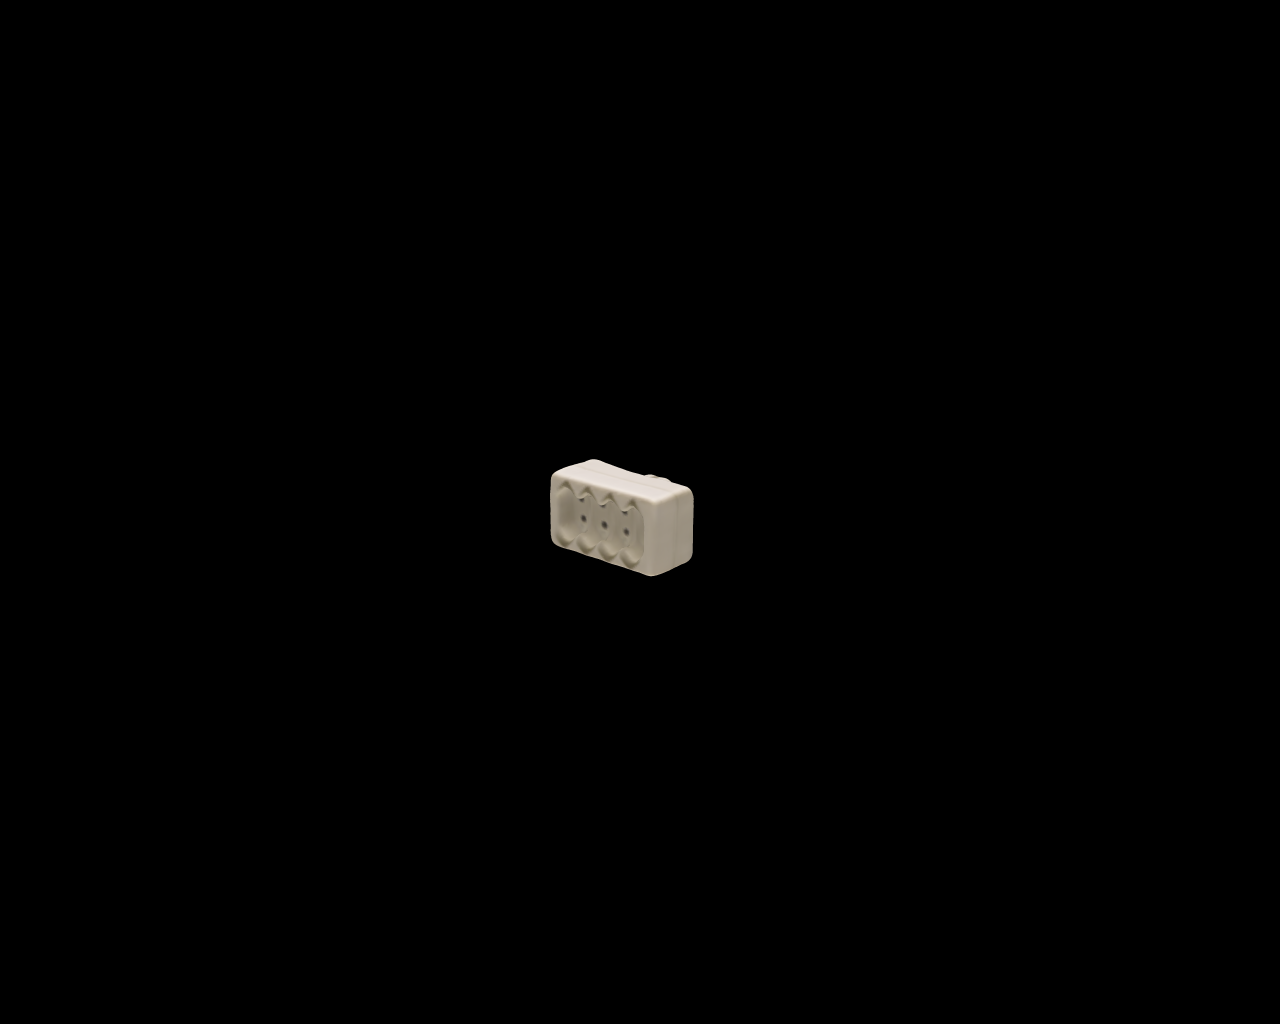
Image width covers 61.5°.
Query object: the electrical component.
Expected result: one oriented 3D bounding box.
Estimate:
[{"bbox_3d":[0.001,-0.003,0.650,0.083,0.047,0.076,17,27,38],"label":"electrical component"}]
